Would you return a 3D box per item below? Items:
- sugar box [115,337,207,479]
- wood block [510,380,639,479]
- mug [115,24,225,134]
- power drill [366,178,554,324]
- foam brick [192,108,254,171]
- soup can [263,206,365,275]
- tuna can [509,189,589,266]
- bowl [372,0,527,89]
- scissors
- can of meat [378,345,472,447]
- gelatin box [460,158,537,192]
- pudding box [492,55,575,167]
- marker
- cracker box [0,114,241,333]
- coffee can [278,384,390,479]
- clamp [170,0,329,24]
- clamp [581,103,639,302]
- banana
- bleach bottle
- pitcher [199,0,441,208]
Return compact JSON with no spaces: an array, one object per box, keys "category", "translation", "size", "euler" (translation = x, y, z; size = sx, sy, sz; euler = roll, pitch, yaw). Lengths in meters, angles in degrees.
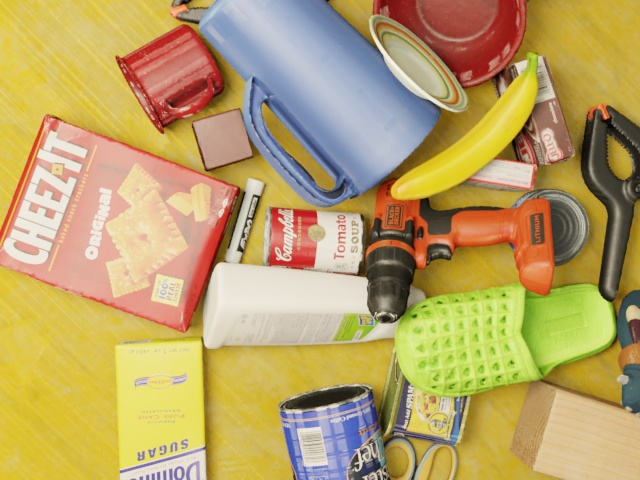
[{"category":"sugar box","translation":[-0.167,0.193,1.129],"size":[0.093,0.048,0.176],"euler":[-3,91,-6]},{"category":"wood block","translation":[0.324,0.225,1.153],"size":[0.206,0.091,0.090],"euler":[17,90,-5]},{"category":"mug","translation":[-0.147,-0.163,1.090],"size":[0.081,0.117,0.093],"euler":[-32,132,-9]},{"category":"power drill","translation":[0.141,0.013,1.087],"size":[0.187,0.057,0.184],"euler":[4,49,6]},{"category":"foam brick","translation":[-0.102,-0.103,1.110],"size":[0.051,0.078,0.053],"euler":[-16,93,-6]},{"category":"soup can","translation":[-0.007,0.001,1.127],"size":[0.102,0.068,0.068],"euler":[4,91,-6]},{"category":"tuna can","translation":[0.249,-0.013,1.167],"size":[0.086,0.034,0.086],"euler":[0,92,-5]},{"category":"bowl","translation":[0.139,-0.243,1.119],"size":[0.162,0.055,0.162],"euler":[9,121,15]},{"category":"scissors","translation":[0.080,0.303,1.170],"size":[0.096,0.016,0.202],"euler":[29,89,-4]},{"category":"can of meat","translation":[0.115,0.167,1.149],"size":[0.084,0.057,0.102],"euler":[12,91,-8]},{"category":"gelatin box","translation":[0.178,-0.072,1.139],"size":[0.089,0.073,0.030],"euler":[8,90,-5]},{"category":"pudding box","translation":[0.225,-0.133,1.134],"size":[0.039,0.090,0.113],"euler":[-16,92,-7]},{"category":"marker","translation":[-0.086,-0.006,1.144],"size":[0.020,0.020,0.121],"euler":[17,90,-6]},{"category":"cracker box","translation":[-0.209,-0.017,1.106],"size":[0.213,0.072,0.164],"euler":[21,89,-5]},{"category":"coffee can","translation":[0.019,0.231,1.118],"size":[0.102,0.103,0.140],"euler":[-12,93,-5]},{"category":"clamp","translation":[-0.074,-0.268,1.128],"size":[0.171,0.039,0.120],"euler":[-35,90,1]},{"category":"clamp","translation":[0.336,-0.046,1.168],"size":[0.164,0.036,0.210],"euler":[-31,92,-13]},{"category":"banana","translation":[0.154,-0.102,1.070],"size":[0.198,0.037,0.069],"euler":[-46,129,3]},{"category":"bleach bottle","translation":[0.008,0.076,1.126],"size":[0.250,0.103,0.068],"euler":[5,56,-14]},{"category":"pitcher","translation":[-0.010,-0.160,1.074],"size":[0.242,0.149,0.145],"euler":[44,114,-11]}]
